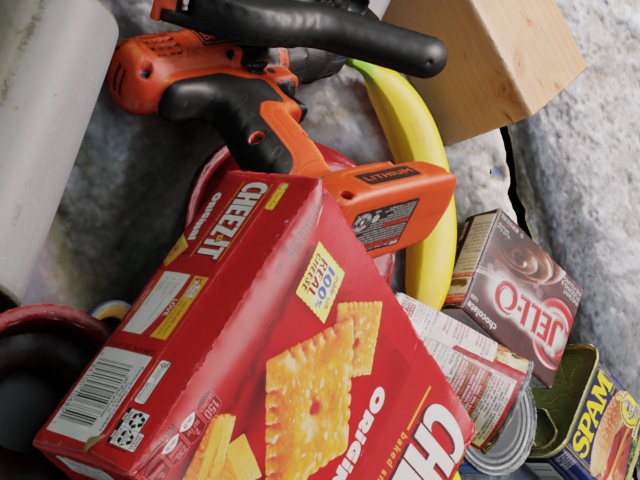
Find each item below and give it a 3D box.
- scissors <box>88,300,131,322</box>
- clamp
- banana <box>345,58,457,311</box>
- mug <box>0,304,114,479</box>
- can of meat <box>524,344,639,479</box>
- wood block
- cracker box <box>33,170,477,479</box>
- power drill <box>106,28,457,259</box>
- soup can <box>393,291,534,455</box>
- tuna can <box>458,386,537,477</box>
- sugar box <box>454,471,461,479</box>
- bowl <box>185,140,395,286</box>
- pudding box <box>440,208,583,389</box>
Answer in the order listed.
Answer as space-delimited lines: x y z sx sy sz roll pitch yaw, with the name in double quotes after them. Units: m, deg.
-0.134 0.113 0.581 0.096 0.016 0.201 52 54 -14 "scissors"
-0.019 -0.137 0.639 0.171 0.120 0.039 9 109 -21 "clamp"
0.065 -0.039 0.759 0.069 0.037 0.198 -16 90 -33 "banana"
-0.131 0.084 0.533 0.117 0.082 0.093 -5 78 -24 "mug"
0.197 0.144 0.808 0.084 0.058 0.102 46 57 -24 "can of meat"
0.098 -0.187 0.783 0.090 0.091 0.206 -39 104 -37 "wood block"
-0.014 0.097 0.531 0.164 0.072 0.213 -57 133 -27 "cracker box"
-0.009 -0.069 0.639 0.184 0.057 0.188 -19 52 -40 "power drill"
0.077 0.085 0.693 0.102 0.069 0.068 28 59 4 "soup can"
0.113 0.125 0.760 0.085 0.034 0.086 9 74 -36 "tuna can"
0.057 0.190 0.645 0.093 0.048 0.176 13 41 -36 "sugar box"
-0.004 0.001 0.683 0.161 0.055 0.162 10 74 -37 "bowl"
0.141 0.046 0.797 0.113 0.039 0.090 40 58 -25 "pudding box"
